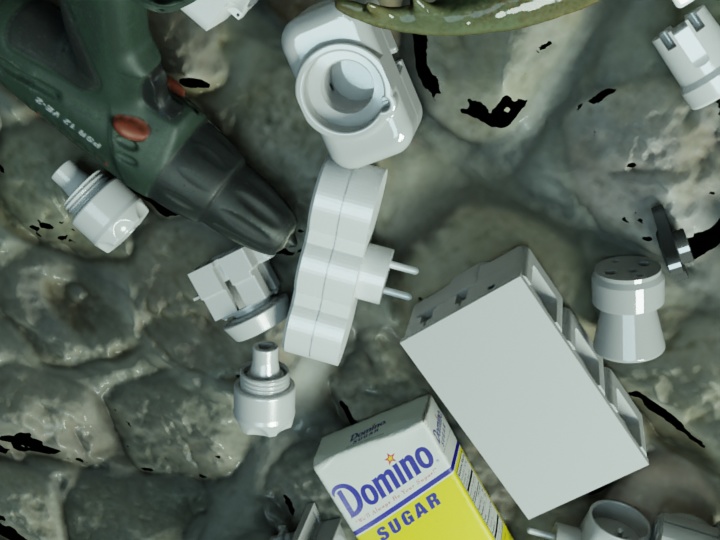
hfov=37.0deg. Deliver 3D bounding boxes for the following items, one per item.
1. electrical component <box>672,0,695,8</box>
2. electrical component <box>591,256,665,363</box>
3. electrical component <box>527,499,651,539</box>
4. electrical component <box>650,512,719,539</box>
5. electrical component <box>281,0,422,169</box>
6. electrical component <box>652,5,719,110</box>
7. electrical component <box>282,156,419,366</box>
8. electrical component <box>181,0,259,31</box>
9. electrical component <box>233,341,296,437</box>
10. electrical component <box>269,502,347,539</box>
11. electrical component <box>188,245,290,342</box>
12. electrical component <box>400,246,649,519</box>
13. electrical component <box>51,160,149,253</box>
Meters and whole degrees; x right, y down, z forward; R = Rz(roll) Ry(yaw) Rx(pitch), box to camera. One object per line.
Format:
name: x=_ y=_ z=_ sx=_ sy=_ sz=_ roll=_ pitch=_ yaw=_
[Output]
electrical component: x=0.182 y=-0.196 z=0.561 sx=0.083 sy=0.047 sz=0.075 roll=-31 pitch=123 yaw=21
electrical component: x=0.168 y=0.024 z=0.671 sx=0.045 sy=0.045 sz=0.055 roll=-2 pitch=112 yaw=12
electrical component: x=0.153 y=0.199 z=0.751 sx=0.079 sy=0.043 sz=0.077 roll=15 pitch=115 yaw=5
electrical component: x=0.218 y=0.203 z=0.721 sx=0.051 sy=0.080 sz=0.080 roll=15 pitch=115 yaw=10
electrical component: x=-0.004 y=-0.112 z=0.638 sx=0.054 sy=0.059 sz=0.095 roll=-19 pitch=108 yaw=18
electrical component: x=0.193 y=-0.120 z=0.608 sx=0.040 sy=0.040 sz=0.046 roll=-34 pitch=96 yaw=22
electrical component: x=0.000 y=0.000 z=0.690 sx=0.074 sy=0.052 sz=0.138 roll=15 pitch=115 yaw=4
electrical component: x=-0.072 y=-0.188 z=0.624 sx=0.056 sy=0.050 sz=0.089 roll=40 pitch=114 yaw=-7
electrical component: x=-0.066 y=0.080 z=0.743 sx=0.043 sy=0.043 sz=0.062 roll=7 pitch=113 yaw=8
electrical component: x=-0.048 y=0.235 z=0.763 sx=0.063 sy=0.121 sz=0.078 roll=-15 pitch=109 yaw=20
electrical component: x=-0.077 y=0.014 z=0.716 sx=0.066 sy=0.048 sz=0.055 roll=-25 pitch=99 yaw=20
electrical component: x=0.108 y=0.071 z=0.694 sx=0.089 sy=0.061 sz=0.150 roll=-31 pitch=104 yaw=21
electrical component: x=-0.175 y=-0.045 z=0.710 sx=0.062 sy=0.043 sz=0.043 roll=44 pitch=114 yaw=-7
